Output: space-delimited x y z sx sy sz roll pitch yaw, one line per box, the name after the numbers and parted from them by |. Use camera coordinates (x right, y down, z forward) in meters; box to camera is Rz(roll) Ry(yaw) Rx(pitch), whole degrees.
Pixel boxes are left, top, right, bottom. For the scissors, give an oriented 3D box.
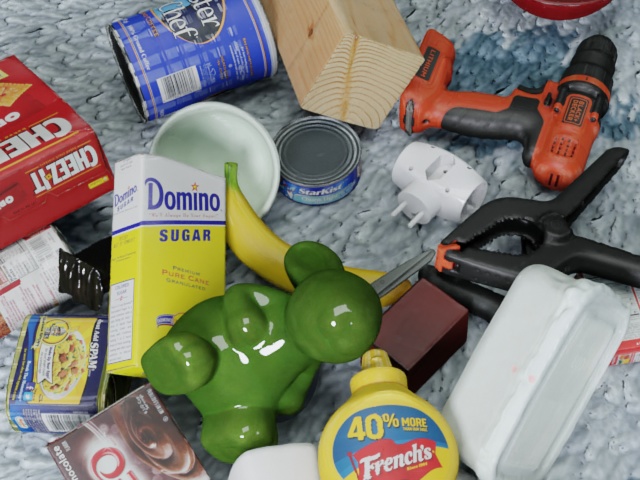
0.014 0.082 0.868 0.202 0.016 0.096 -21 62 5 | scissors

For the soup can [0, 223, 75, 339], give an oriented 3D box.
-0.258 0.037 0.912 0.102 0.068 0.069 -31 58 -18 | soup can

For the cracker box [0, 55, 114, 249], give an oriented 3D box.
-0.302 -0.077 0.961 0.164 0.072 0.214 -31 39 -18 | cracker box

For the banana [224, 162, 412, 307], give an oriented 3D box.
-0.018 0.014 0.914 0.198 0.070 0.037 34 22 6 | banana

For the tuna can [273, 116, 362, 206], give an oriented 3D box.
-0.004 -0.074 0.996 0.086 0.034 0.086 -2 54 2 | tuna can

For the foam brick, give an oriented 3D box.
0.077 0.080 0.867 0.051 0.053 0.078 37 64 26 | foam brick

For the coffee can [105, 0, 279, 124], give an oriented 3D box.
-0.125 -0.186 1.043 0.140 0.103 0.103 -23 56 -12 | coffee can

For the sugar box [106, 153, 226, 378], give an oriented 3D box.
-0.122 0.024 0.866 0.048 0.093 0.176 -14 70 41 | sugar box

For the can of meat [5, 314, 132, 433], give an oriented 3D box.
-0.201 0.108 0.864 0.084 0.057 0.102 0 54 6 | can of meat

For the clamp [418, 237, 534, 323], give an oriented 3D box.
0.178 0.053 0.890 0.120 0.039 0.172 -35 60 -16 | clamp

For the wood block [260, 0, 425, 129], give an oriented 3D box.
0.012 -0.215 1.033 0.090 0.091 0.206 12 41 -31 | wood block

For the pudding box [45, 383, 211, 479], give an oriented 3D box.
-0.137 0.177 0.794 0.090 0.039 0.113 -31 85 -18 | pudding box

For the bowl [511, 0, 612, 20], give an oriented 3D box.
0.251 -0.281 1.115 0.162 0.055 0.162 -2 54 2 | bowl

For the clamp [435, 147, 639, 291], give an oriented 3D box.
0.197 -0.010 0.896 0.210 0.036 0.164 -5 50 -4 | clamp

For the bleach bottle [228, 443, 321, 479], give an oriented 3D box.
-0.012 0.271 0.718 0.068 0.103 0.251 -5 60 -12 | bleach bottle

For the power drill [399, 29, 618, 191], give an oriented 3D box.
0.181 -0.144 1.019 0.188 0.057 0.184 16 57 15 | power drill

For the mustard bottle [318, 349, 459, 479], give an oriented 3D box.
0.048 0.161 0.722 0.096 0.058 0.191 -2 55 -5 | mustard bottle

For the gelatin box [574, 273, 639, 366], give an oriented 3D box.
0.258 0.057 0.886 0.073 0.030 0.089 -9 55 -1 | gelatin box
